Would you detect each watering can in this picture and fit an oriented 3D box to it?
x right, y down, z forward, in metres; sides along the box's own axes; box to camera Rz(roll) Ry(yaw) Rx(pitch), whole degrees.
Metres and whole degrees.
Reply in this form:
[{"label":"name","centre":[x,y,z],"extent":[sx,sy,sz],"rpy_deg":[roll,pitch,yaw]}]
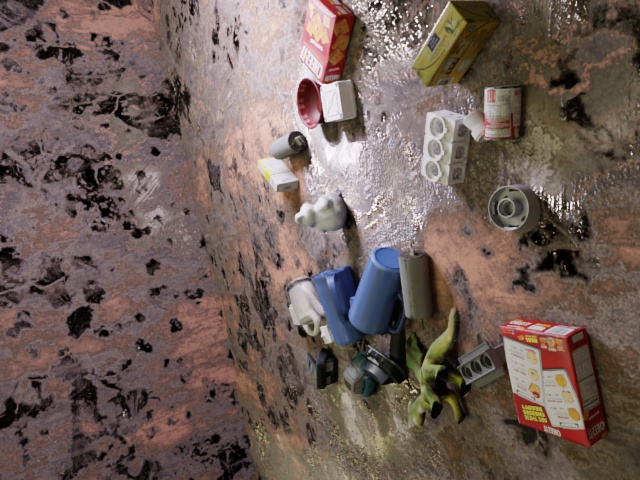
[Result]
[{"label":"watering can","centre":[-0.039,0.233,1.907],"extent":[0.341,0.104,0.227],"rpy_deg":[117,134,-63]}]

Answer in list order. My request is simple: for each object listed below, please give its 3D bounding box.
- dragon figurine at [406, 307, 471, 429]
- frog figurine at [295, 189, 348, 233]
[{"label":"dragon figurine","centre":[0.285,0.331,1.370],"extent":[0.245,0.122,0.406],"rpy_deg":[-149,61,-65]},{"label":"frog figurine","centre":[0.005,-0.083,1.642],"extent":[0.125,0.160,0.134],"rpy_deg":[56,147,31]}]
